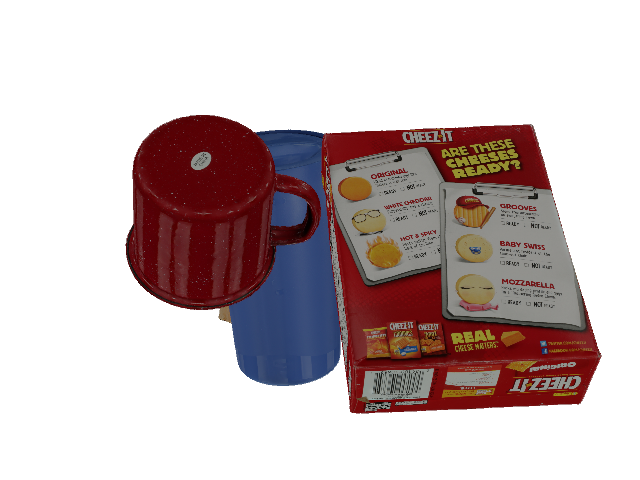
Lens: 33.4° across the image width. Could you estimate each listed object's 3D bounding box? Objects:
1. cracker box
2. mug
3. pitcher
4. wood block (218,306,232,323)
[{"bbox_3d":[0.091,0.017,0.768,0.164,0.213,0.072,-3,-40,-5],"label":"cracker box"},{"bbox_3d":[-0.057,-0.019,0.634,0.117,0.093,0.081,4,-38,-5],"label":"mug"},{"bbox_3d":[-0.051,0.018,1.069,0.144,0.243,0.149,-20,27,-35],"label":"pitcher"},{"bbox_3d":[-0.058,0.005,1.355,0.090,0.206,0.090,17,22,14],"label":"wood block"}]
